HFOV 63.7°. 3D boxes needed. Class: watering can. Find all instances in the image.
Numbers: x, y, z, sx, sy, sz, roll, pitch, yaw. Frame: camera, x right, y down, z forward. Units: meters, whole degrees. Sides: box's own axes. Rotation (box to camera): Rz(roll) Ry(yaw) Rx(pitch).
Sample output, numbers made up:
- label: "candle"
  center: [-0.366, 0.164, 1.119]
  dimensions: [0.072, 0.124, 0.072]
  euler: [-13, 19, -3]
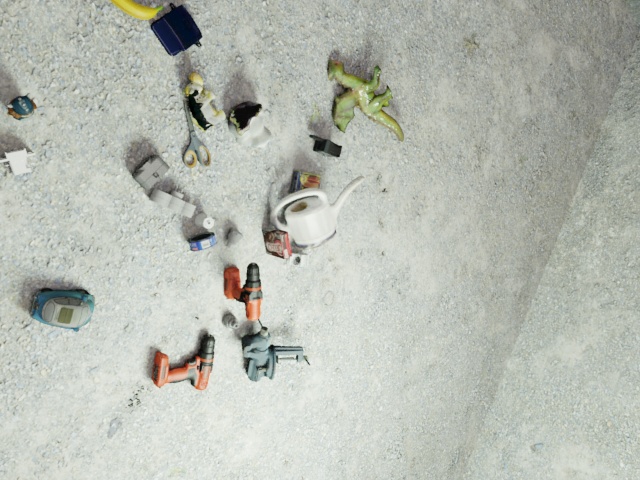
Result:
- label: "watering can"
  center: [0.005, -0.089, 1.770]
  dimensions: [0.348, 0.106, 0.219]
  euler: [-18, 126, -1]

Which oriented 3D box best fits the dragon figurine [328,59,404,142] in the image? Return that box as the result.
- label: "dragon figurine"
  center: [0.151, -0.485, 1.889]
  dimensions: [0.244, 0.123, 0.404]
  euler: [-32, 114, -7]

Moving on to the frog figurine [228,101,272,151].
- label: "frog figurine"
  center: [-0.218, -0.362, 1.650]
  dimensions: [0.157, 0.123, 0.139]
  euler: [49, 56, -69]
